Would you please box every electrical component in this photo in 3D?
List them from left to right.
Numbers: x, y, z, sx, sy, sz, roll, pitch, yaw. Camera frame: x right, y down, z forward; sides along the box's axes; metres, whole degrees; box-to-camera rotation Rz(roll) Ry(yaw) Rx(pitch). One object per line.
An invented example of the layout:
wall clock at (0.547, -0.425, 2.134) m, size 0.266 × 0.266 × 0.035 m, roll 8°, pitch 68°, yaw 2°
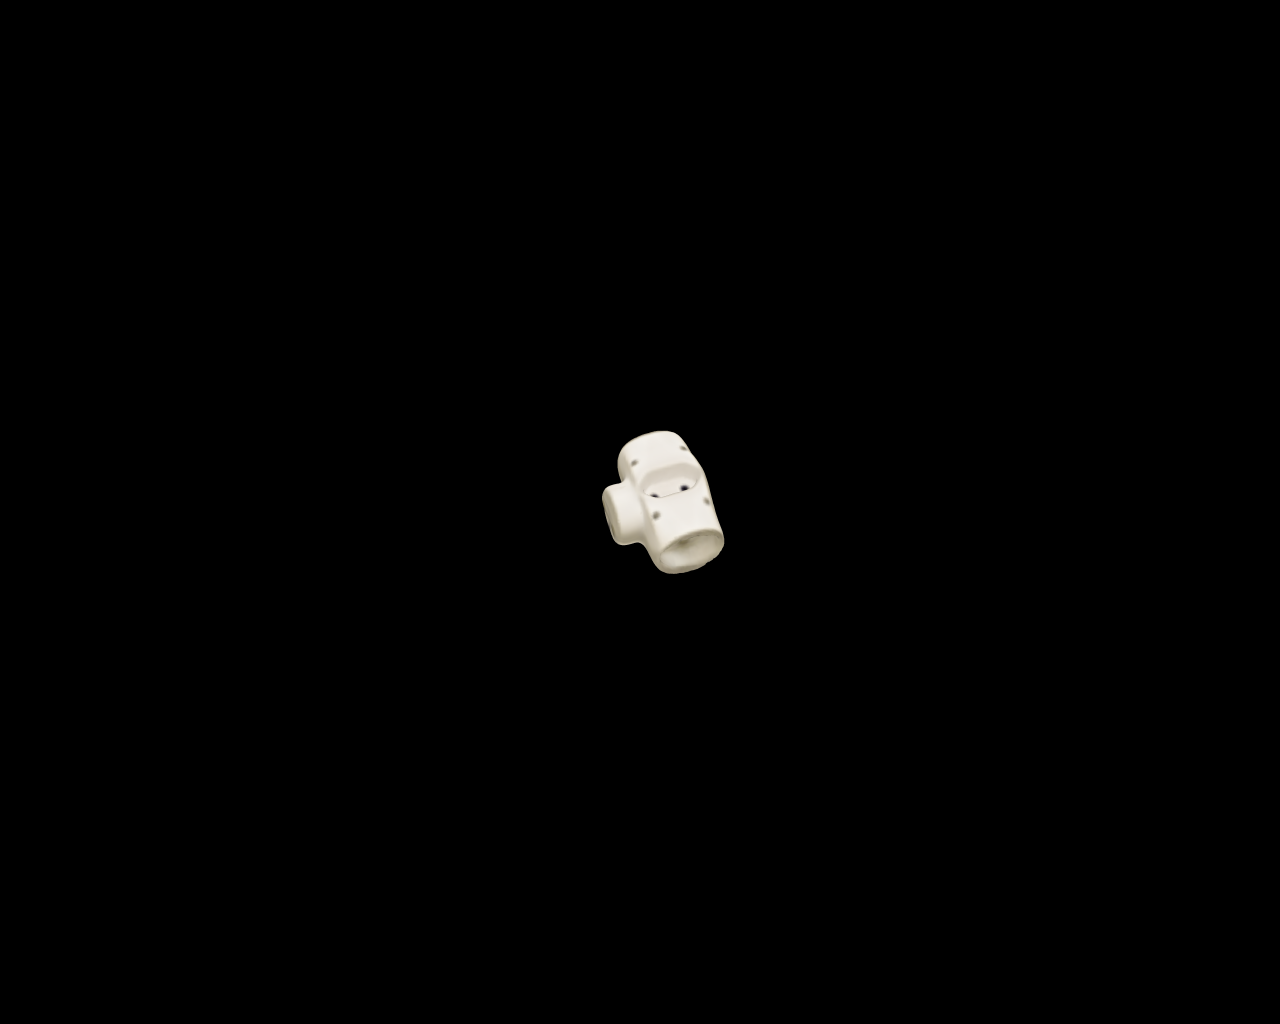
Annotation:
electrical component at (0.001, -0.003, 0.650) m, size 0.079 × 0.077 × 0.043 m, roll -15°, pitch -32°, yaw -9°
